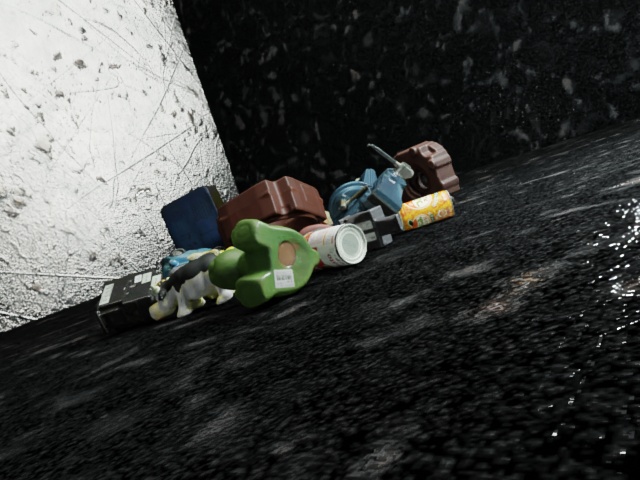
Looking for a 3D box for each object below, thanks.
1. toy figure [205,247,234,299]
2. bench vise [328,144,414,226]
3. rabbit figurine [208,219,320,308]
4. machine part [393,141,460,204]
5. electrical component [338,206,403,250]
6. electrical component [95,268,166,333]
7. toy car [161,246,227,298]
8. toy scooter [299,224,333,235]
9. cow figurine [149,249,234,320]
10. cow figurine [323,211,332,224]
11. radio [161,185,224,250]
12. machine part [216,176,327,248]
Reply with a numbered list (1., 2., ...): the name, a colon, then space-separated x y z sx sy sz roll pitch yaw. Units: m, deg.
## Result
1. toy figure: -0.163 0.056 1.051 0.089 0.082 0.180 -48 -7 35
2. bench vise: 0.098 -0.095 1.103 0.223 0.129 0.241 -59 10 25
3. rabbit figurine: -0.096 0.030 0.822 0.170 0.121 0.159 -11 2 44
4. machine part: 0.239 -0.139 1.248 0.056 0.179 0.179 -25 7 -30
5. electrical component: 0.098 -0.022 0.967 0.119 0.074 0.048 -21 3 33
6. electrical component: -0.349 0.111 1.026 0.134 0.058 0.115 -15 30 -3
7. toy car: -0.248 0.079 1.099 0.162 0.109 0.103 -7 28 2
8. toy scooter: -0.043 0.022 1.029 0.184 0.075 0.135 -23 3 4
9. cow figurine: -0.237 0.081 0.943 0.167 0.098 0.068 -19 10 12
10. cow figurine: -0.029 -0.038 1.450 0.127 0.085 0.195 -38 -24 27
11. radio: -0.265 -0.001 1.249 0.131 0.229 0.073 -23 2 8
12. machine part: -0.102 -0.044 1.155 0.201 0.087 0.201 -26 -19 23
